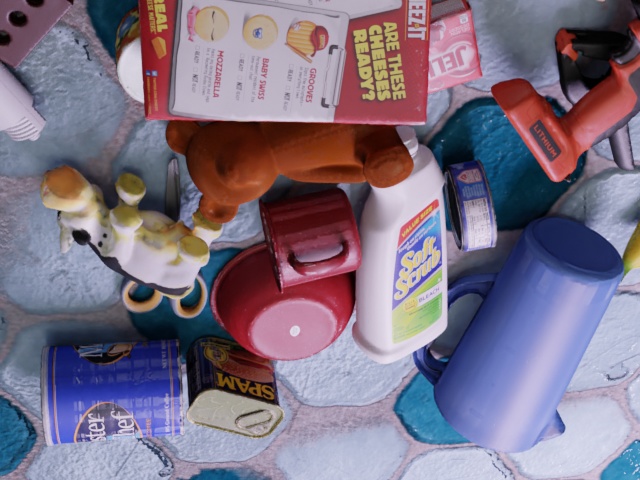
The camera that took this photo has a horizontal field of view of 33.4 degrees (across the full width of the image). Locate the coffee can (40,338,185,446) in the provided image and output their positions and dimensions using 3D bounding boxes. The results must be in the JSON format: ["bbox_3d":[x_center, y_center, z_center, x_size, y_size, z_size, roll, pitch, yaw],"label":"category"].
[{"bbox_3d":[-0.214,0.157,1.108,0.140,0.103,0.103,-3,131,-9],"label":"coffee can"}]

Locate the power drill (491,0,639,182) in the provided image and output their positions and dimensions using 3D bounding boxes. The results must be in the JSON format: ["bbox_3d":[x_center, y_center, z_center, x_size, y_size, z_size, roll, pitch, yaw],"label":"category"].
[{"bbox_3d":[0.245,-0.150,0.915,0.188,0.057,0.184,-32,121,13],"label":"power drill"}]

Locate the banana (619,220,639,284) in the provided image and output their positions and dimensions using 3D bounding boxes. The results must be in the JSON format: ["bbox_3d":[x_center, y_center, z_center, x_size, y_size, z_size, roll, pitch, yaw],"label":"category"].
[{"bbox_3d":[0.352,-0.041,1.071,0.037,0.069,0.198,27,124,14],"label":"banana"}]

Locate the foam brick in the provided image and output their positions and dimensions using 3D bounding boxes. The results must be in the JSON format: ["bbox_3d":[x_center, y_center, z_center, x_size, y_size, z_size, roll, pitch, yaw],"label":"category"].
[{"bbox_3d":[-0.236,-0.186,0.837,0.053,0.051,0.078,32,118,-33],"label":"foam brick"}]

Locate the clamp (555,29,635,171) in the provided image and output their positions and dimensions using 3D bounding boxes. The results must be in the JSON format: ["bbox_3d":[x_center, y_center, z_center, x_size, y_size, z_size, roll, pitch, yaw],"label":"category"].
[{"bbox_3d":[0.275,-0.133,0.990,0.171,0.039,0.120,23,118,-20],"label":"clamp"}]

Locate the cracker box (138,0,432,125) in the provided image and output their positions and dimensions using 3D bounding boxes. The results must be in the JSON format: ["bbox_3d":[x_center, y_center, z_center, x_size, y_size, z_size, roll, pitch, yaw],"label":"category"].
[{"bbox_3d":[-0.026,-0.173,0.797,0.213,0.072,0.164,1,111,3],"label":"cracker box"}]

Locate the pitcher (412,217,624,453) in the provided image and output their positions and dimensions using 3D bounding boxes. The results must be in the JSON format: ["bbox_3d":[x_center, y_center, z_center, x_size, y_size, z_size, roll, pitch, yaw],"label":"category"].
[{"bbox_3d":[0.211,0.094,1.129,0.149,0.145,0.243,0,128,-27],"label":"pitcher"}]

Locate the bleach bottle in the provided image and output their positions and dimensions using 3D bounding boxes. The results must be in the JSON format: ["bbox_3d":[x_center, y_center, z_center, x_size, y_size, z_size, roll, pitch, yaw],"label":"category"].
[{"bbox_3d":[0.076,0.002,1.045,0.102,0.068,0.251,-26,134,-22],"label":"bleach bottle"}]

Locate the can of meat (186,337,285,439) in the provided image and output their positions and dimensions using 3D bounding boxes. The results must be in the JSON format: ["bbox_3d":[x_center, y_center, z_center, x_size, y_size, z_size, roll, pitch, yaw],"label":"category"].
[{"bbox_3d":[-0.094,0.157,1.143,0.102,0.084,0.058,19,125,-25],"label":"can of meat"}]

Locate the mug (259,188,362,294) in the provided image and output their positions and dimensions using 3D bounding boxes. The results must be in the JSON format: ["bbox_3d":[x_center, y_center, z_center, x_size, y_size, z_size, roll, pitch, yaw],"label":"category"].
[{"bbox_3d":[-0.007,0.001,1.007,0.081,0.117,0.093,-13,112,-6],"label":"mug"}]

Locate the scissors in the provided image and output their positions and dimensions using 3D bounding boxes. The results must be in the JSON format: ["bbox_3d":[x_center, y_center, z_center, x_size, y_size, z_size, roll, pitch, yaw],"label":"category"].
[{"bbox_3d":[-0.163,0.007,1.045,0.096,0.016,0.202,-12,132,0],"label":"scissors"}]

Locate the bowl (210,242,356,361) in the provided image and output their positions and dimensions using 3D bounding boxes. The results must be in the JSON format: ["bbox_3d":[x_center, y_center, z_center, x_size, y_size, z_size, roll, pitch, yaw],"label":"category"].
[{"bbox_3d":[-0.031,0.075,1.103,0.162,0.055,0.162,-5,132,-6],"label":"bowl"}]

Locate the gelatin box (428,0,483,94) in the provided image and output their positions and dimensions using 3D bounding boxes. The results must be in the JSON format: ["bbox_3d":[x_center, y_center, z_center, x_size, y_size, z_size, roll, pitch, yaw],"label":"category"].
[{"bbox_3d":[0.093,-0.165,0.932,0.089,0.030,0.073,-16,132,3],"label":"gelatin box"}]

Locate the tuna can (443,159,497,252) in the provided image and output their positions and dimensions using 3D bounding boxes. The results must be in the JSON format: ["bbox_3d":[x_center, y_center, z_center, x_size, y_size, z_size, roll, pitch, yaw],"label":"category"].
[{"bbox_3d":[0.143,-0.032,1.021,0.034,0.086,0.086,-11,132,0],"label":"tuna can"}]
